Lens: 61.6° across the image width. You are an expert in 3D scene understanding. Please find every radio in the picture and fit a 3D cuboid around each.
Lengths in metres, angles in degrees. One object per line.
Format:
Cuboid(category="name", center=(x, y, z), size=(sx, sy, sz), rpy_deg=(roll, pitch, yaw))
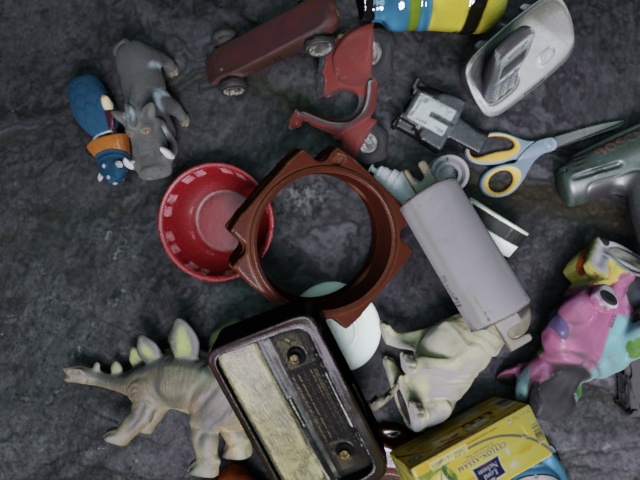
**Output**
Cuboid(category="radio", center=(-0.020, 0.190, 0.627), size=(0.131, 0.073, 0.229), rpy_deg=(-25, 102, 5))

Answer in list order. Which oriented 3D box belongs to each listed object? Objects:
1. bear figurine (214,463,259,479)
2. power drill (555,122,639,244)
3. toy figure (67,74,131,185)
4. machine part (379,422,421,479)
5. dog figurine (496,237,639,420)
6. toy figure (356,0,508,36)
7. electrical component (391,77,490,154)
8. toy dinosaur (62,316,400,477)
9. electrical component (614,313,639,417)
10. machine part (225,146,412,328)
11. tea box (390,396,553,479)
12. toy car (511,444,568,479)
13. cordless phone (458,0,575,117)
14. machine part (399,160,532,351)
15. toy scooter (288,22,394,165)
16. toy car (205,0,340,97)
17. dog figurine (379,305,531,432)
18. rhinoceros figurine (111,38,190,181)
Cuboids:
Cuboid(category="bear figurine", center=(-0.075, 0.400, 0.739), size=(0.196, 0.120, 0.132), rpy_deg=(33, 101, -2))
Cuboid(category="power drill", center=(0.418, -0.059, 0.630), size=(0.232, 0.086, 0.207), rpy_deg=(-17, 64, 12))
Cuboid(category="toy figure", center=(-0.304, -0.153, 0.756), size=(0.058, 0.064, 0.154), rpy_deg=(-24, 97, -30))
Cuboid(category="machine part", center=(0.096, 0.347, 0.743), size=(0.179, 0.056, 0.179), rpy_deg=(0, 92, 7))
Cuboid(category="dog figurine", center=(0.321, 0.125, 0.683), size=(0.108, 0.191, 0.219), rpy_deg=(29, 131, 1))
Cuboid(category="toy figure", center=(0.135, -0.290, 0.652), size=(0.180, 0.082, 0.089), rpy_deg=(-9, 136, -1))
Cuboid(category="electrical component", center=(0.160, -0.154, 0.705), size=(0.119, 0.048, 0.074), rpy_deg=(26, 97, 4))
Cuboid(category="toy dinosaur", center=(-0.136, 0.208, 0.731), size=(0.472, 0.105, 0.198), rpy_deg=(9, 94, 10))
Cuboid(category="electrical component", center=(0.443, 0.156, 0.688), size=(0.115, 0.058, 0.134), rpy_deg=(-4, 94, 5))
Cuboid(category="machine part", center=(-0.001, -0.002, 0.681), size=(0.201, 0.087, 0.201), rpy_deg=(42, 86, -15))
Cuboid(category="tea box", center=(0.184, 0.266, 0.671), size=(0.170, 0.098, 0.068), rpy_deg=(-24, 84, -11))
Cuboid(category="toy car", center=(0.287, 0.355, 0.697), size=(0.109, 0.103, 0.161), rpy_deg=(-7, 95, 6))
Cuboid(category="cordless phone", center=(0.237, -0.229, 0.623), size=(0.146, 0.184, 0.089), rpy_deg=(-39, 84, 8))
Cuboid(category="machine part", center=(0.166, 0.016, 0.627), size=(0.079, 0.079, 0.243), rpy_deg=(-29, 81, 8))
Cuboid(category="toy scooter", center=(0.026, -0.192, 0.707), size=(0.135, 0.075, 0.183), rpy_deg=(5, 97, 12))
Cuboid(category="toy car", center=(-0.064, -0.256, 0.705), size=(0.202, 0.053, 0.089), rpy_deg=(-18, 79, 27))
Cuboid(category="dog figurine", center=(0.189, 0.159, 0.706), size=(0.191, 0.121, 0.172), rpy_deg=(-14, 126, -9))
Cuboid(category="rhinoceros figurine", center=(-0.228, -0.174, 0.720), size=(0.073, 0.112, 0.190), rpy_deg=(-10, 85, 5))
